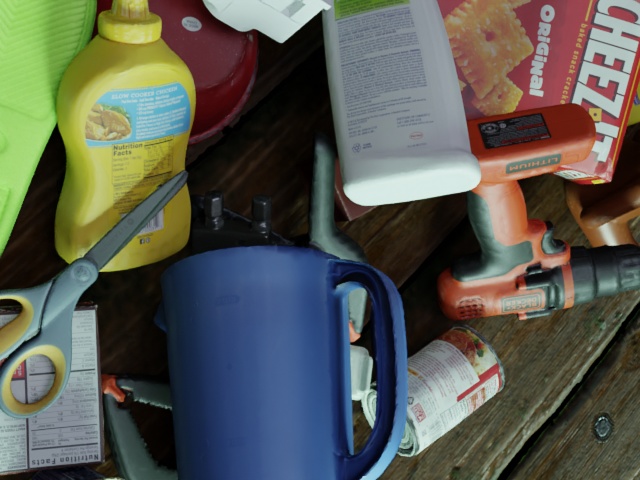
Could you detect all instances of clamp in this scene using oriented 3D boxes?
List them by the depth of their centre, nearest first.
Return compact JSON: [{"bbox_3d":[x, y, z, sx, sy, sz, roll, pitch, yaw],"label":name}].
[{"bbox_3d":[-0.078,0.163,0.797,0.164,0.036,0.210,-45,109,-19],"label":"clamp"},{"bbox_3d":[-0.005,0.001,0.819,0.120,0.039,0.171,-32,114,20],"label":"clamp"}]

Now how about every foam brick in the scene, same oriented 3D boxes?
[{"bbox_3d":[0.030,-0.054,0.858,0.078,0.051,0.053,-30,105,-27],"label":"foam brick"}]

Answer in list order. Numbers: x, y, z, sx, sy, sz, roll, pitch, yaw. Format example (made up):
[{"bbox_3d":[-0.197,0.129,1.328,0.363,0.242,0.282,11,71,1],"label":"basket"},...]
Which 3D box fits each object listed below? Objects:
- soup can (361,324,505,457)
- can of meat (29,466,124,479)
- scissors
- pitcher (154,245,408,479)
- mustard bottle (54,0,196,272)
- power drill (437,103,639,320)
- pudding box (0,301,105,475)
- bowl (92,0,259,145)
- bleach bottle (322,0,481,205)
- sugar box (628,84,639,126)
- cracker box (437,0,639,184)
[{"bbox_3d":[0.093,0.124,0.878,0.102,0.069,0.068,-32,104,-26],"label":"soup can"},{"bbox_3d":[-0.162,0.206,0.722,0.057,0.084,0.102,-3,90,-30],"label":"can of meat"},{"bbox_3d":[-0.154,0.042,0.705,0.201,0.016,0.096,-30,102,-12],"label":"scissors"},{"bbox_3d":[-0.027,0.130,0.706,0.144,0.149,0.243,2,70,-19],"label":"pitcher"},{"bbox_3d":[-0.130,-0.077,0.720,0.096,0.058,0.192,-13,122,-36],"label":"mustard bottle"},{"bbox_3d":[0.182,-0.016,0.862,0.184,0.057,0.187,-10,128,0],"label":"power drill"},{"bbox_3d":[-0.195,0.100,0.728,0.089,0.039,0.113,-2,91,-21],"label":"pudding box"},{"bbox_3d":[-0.106,-0.151,0.783,0.161,0.055,0.162,1,87,-30],"label":"bowl"},{"bbox_3d":[0.053,-0.157,0.796,0.103,0.068,0.251,-9,77,13],"label":"bleach bottle"},{"bbox_3d":[0.235,-0.137,0.980,0.175,0.048,0.093,-21,98,-30],"label":"sugar box"},{"bbox_3d":[0.156,-0.152,0.880,0.213,0.072,0.164,15,90,-12],"label":"cracker box"}]
